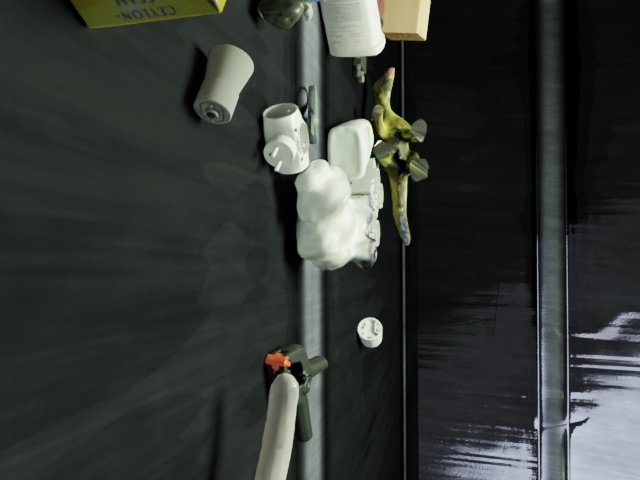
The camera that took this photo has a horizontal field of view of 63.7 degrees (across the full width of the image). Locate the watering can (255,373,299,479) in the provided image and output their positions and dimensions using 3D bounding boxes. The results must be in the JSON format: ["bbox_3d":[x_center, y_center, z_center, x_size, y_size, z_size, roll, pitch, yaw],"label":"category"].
[{"bbox_3d":[-0.056,0.320,0.459,0.104,0.344,0.227,1,13,16],"label":"watering can"}]

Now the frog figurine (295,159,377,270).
[{"bbox_3d":[0.002,-0.036,0.712,0.123,0.139,0.157,4,-20,41],"label":"frog figurine"}]

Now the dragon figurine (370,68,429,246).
[{"bbox_3d":[0.169,-0.207,1.242,0.122,0.407,0.245,-3,10,-4],"label":"dragon figurine"}]
